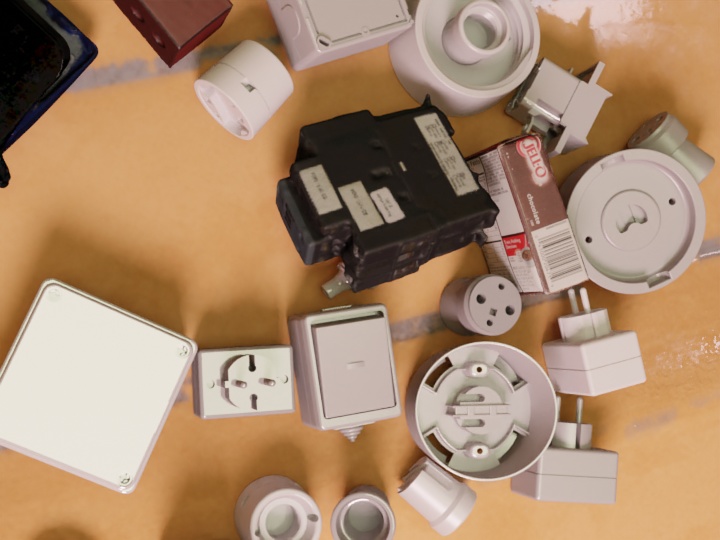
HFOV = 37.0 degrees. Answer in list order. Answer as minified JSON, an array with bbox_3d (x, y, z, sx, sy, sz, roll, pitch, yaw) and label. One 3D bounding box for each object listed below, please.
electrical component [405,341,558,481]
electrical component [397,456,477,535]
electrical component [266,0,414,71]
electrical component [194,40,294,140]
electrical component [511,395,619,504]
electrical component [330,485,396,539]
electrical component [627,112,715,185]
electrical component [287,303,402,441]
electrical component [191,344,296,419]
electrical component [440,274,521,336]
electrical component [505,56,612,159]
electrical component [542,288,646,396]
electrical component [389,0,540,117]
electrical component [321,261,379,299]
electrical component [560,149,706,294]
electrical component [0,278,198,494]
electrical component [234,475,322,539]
[{"bbox_3d":[0.085,0.101,0.781,0.099,0.064,0.099,1,86,-17],"label":"electrical component"},{"bbox_3d":[0.055,0.163,0.783,0.046,0.040,0.040,40,77,-5],"label":"electrical component"},{"bbox_3d":[-0.011,-0.188,0.776,0.096,0.061,0.061,-22,93,-25],"label":"electrical component"},{"bbox_3d":[-0.080,-0.127,0.752,0.055,0.055,0.047,45,72,-9],"label":"electrical component"},{"bbox_3d":[0.155,0.133,0.809,0.066,0.047,0.076,6,85,-16],"label":"electrical component"},{"bbox_3d":[0.003,0.172,0.752,0.044,0.065,0.044,0,88,3],"label":"electrical component"},{"bbox_3d":[0.246,-0.092,0.851,0.055,0.045,0.045,44,76,-9],"label":"electrical component"},{"bbox_3d":[-0.009,0.074,0.757,0.062,0.061,0.096,-8,89,-17],"label":"electrical component"},{"bbox_3d":[-0.076,0.076,0.729,0.066,0.077,0.047,-2,87,-17],"label":"electrical component"},{"bbox_3d":[0.089,0.026,0.792,0.045,0.055,0.045,1,86,-16],"label":"electrical component"},{"bbox_3d":[0.150,-0.127,0.826,0.064,0.042,0.081,31,78,-11],"label":"electrical component"},{"bbox_3d":[0.171,0.051,0.809,0.047,0.066,0.076,-13,90,-17],"label":"electrical component"},{"bbox_3d":[0.082,-0.173,0.799,0.108,0.060,0.108,1,86,-17],"label":"electrical component"},{"bbox_3d":[0.000,0.000,0.778,0.061,0.035,0.035,-33,96,-13],"label":"electrical component"},{"bbox_3d":[0.201,-0.039,0.822,0.108,0.060,0.108,-1,97,-6],"label":"electrical component"},{"bbox_3d":[-0.180,0.076,0.708,0.109,0.056,0.108,26,80,-14],"label":"electrical component"},{"bbox_3d":[-0.056,0.173,0.744,0.055,0.047,0.055,1,86,-17],"label":"electrical component"}]
